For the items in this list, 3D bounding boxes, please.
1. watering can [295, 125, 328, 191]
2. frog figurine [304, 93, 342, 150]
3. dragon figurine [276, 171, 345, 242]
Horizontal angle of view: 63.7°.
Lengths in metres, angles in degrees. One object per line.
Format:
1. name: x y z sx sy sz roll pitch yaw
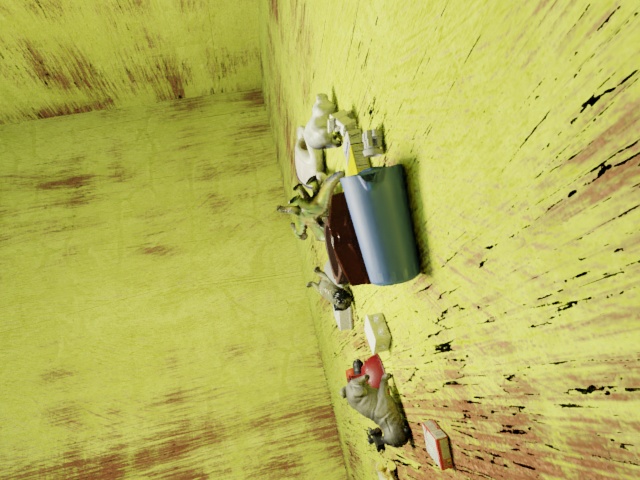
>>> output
1. watering can: -0.028 -0.271 1.922 0.219 0.104 0.355 88 165 -52
2. frog figurine: -0.001 -0.363 1.582 0.140 0.122 0.156 -79 -27 -59
3. dragon figurine: 0.005 -0.090 1.794 0.406 0.125 0.240 -17 120 49
